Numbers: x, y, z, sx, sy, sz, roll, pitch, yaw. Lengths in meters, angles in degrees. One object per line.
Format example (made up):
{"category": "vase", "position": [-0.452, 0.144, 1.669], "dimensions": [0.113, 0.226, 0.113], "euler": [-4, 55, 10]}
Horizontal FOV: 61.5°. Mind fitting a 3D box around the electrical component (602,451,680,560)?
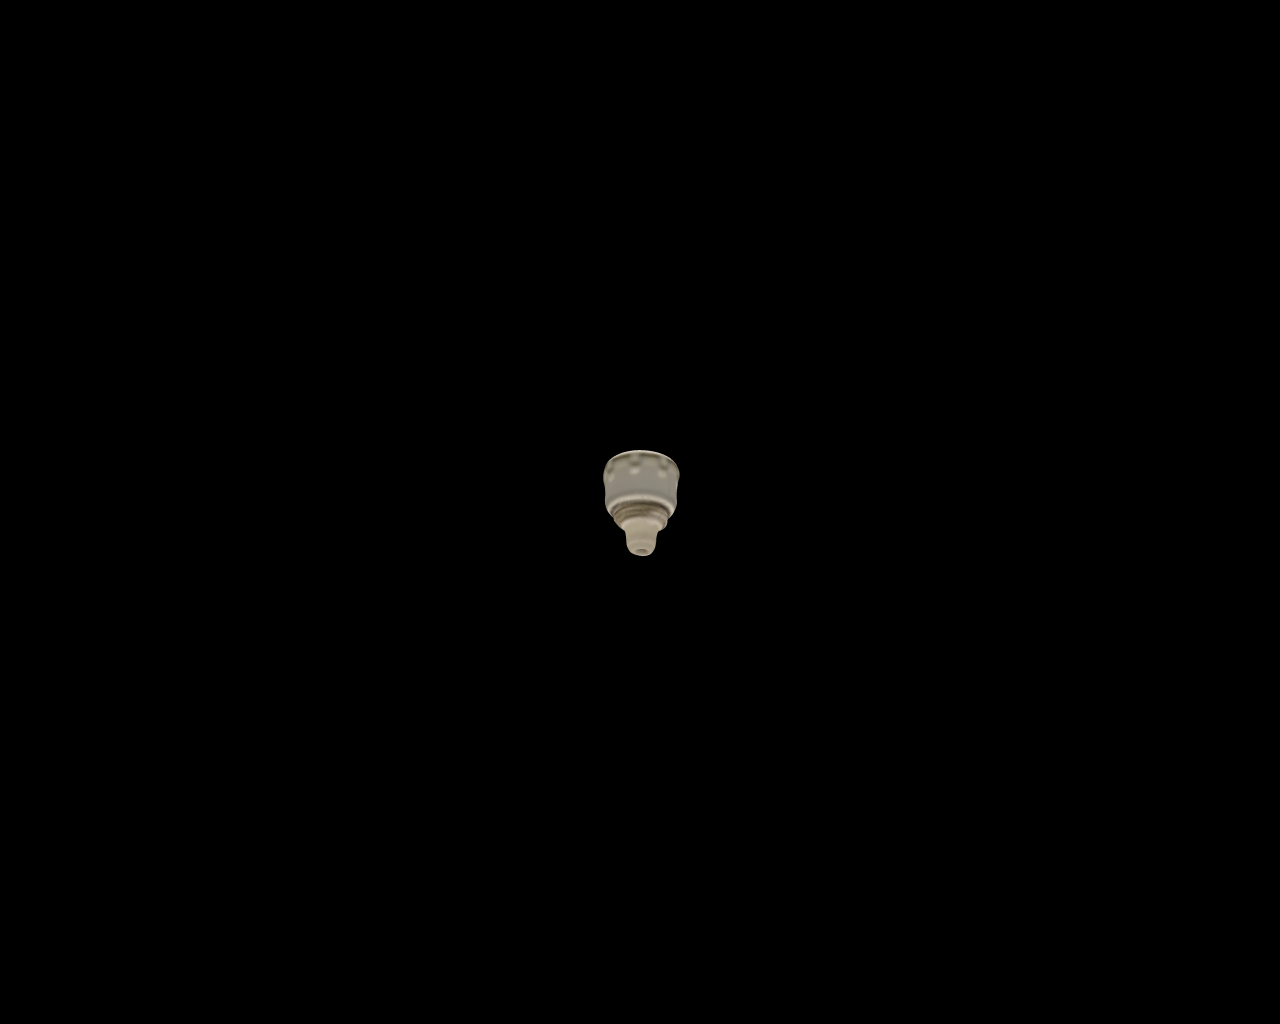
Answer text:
{"category": "electrical component", "position": [0.001, -0.003, 0.650], "dimensions": [0.048, 0.062, 0.048], "euler": [0, -27, 0]}
